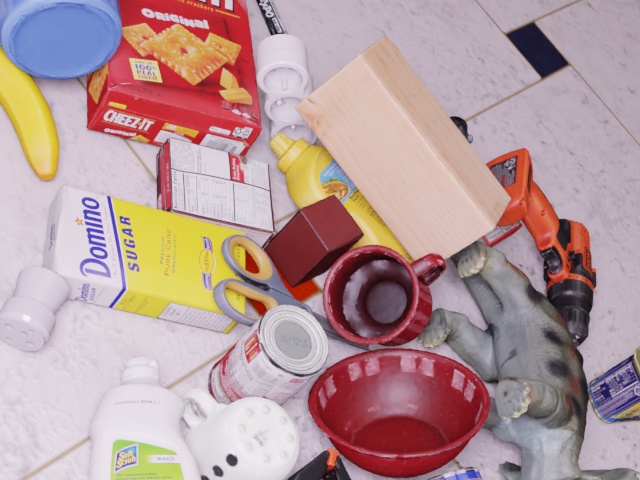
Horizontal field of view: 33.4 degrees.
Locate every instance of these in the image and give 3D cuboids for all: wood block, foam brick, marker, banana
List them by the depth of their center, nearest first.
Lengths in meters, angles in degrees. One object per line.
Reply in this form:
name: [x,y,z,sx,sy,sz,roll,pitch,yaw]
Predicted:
banana: [-0.296,-0.138,0.972,0.198,0.037,0.069,43,65,2]
foam brick: [-0.007,0.001,1.037,0.052,0.078,0.051,-24,76,-43]
wood block: [0.084,-0.085,1.048,0.206,0.091,0.090,52,31,-5]
marker: [-0.060,-0.268,1.239,0.020,0.020,0.121,-5,62,-37]

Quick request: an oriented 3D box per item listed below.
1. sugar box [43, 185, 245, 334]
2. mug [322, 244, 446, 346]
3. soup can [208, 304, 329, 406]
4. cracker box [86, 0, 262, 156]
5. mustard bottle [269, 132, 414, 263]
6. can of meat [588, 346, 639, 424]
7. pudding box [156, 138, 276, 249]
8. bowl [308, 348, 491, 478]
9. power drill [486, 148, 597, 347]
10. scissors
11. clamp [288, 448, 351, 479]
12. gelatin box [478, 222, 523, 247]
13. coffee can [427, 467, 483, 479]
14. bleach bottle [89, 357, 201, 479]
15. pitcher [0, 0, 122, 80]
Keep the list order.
sugar box: [-0.153,0.018,0.945,0.176,0.048,0.093,16,52,-27]
mug: [0.068,0.050,1.010,0.093,0.117,0.081,57,11,21]
soup can: [-0.045,0.108,0.915,0.068,0.102,0.068,18,50,-23]
cracker box: [-0.151,-0.193,1.084,0.164,0.072,0.214,12,52,-28]
mustard bottle: [0.023,-0.041,1.102,0.191,0.058,0.096,43,37,-1]
can of meat: [0.356,0.160,1.168,0.101,0.084,0.057,3,57,-33]
pudding box: [-0.102,-0.043,1.032,0.113,0.039,0.090,12,53,-25]
bowl: [0.071,0.163,0.956,0.162,0.055,0.162,-2,27,1]
power drill: [0.245,0.006,1.182,0.187,0.057,0.184,50,33,-30]
scissors: [-0.026,0.050,0.992,0.201,0.016,0.096,14,56,-49]
clamp: [-0.007,0.237,0.843,0.120,0.039,0.171,27,33,-29]
gelatin box: [0.181,-0.033,1.226,0.073,0.030,0.089,-27,80,-44]
coffee can: [0.115,0.277,0.901,0.102,0.103,0.140,-3,61,-36]
bleach bottle: [-0.125,0.206,0.812,0.102,0.068,0.251,4,54,-17]
pitcher: [-0.269,-0.269,1.004,0.144,0.149,0.243,32,32,-50]
